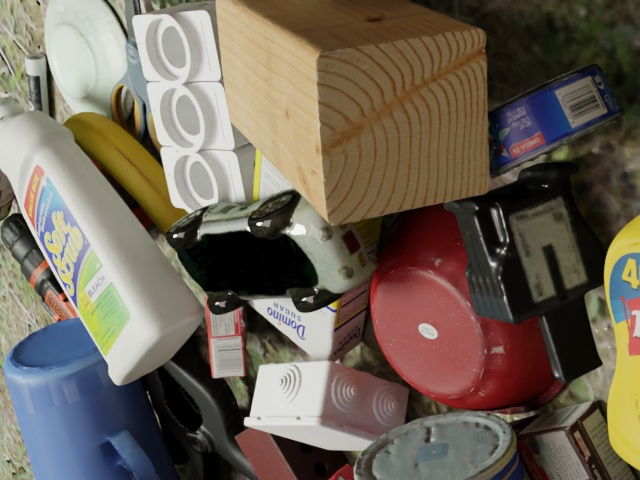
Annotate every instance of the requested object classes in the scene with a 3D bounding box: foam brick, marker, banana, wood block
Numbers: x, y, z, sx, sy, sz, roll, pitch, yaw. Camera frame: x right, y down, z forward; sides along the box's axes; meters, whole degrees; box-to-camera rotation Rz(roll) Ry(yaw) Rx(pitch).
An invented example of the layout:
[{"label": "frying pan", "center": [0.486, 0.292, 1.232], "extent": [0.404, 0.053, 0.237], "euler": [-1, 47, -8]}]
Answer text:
[{"label": "foam brick", "center": [-0.023, 0.176, 0.880], "extent": [0.078, 0.052, 0.051], "euler": [57, 138, 7]}, {"label": "marker", "center": [-0.265, -0.117, 1.010], "extent": [0.020, 0.020, 0.121], "euler": [28, 128, 35]}, {"label": "banana", "center": [-0.152, -0.049, 0.900], "extent": [0.198, 0.037, 0.070], "euler": [43, 157, 11]}, {"label": "wood block", "center": [0.010, -0.091, 0.615], "extent": [0.206, 0.090, 0.090], "euler": [-132, 34, -62]}]

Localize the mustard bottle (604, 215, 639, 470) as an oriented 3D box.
[{"label": "mustard bottle", "center": [0.200, 0.039, 0.572], "extent": [0.096, 0.058, 0.191], "euler": [15, 120, 47]}]

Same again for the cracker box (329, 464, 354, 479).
[{"label": "cracker box", "center": [0.054, 0.287, 0.810], "extent": [0.214, 0.072, 0.164], "euler": [39, 137, 5]}]

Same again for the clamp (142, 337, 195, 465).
[{"label": "clamp", "center": [-0.148, 0.137, 1.005], "extent": [0.120, 0.039, 0.172], "euler": [39, 136, 8]}]

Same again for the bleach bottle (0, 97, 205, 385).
[{"label": "bleach bottle", "center": [-0.199, -0.009, 0.881], "extent": [0.251, 0.067, 0.103], "euler": [53, 134, 12]}]

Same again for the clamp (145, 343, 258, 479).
[{"label": "clamp", "center": [-0.101, 0.177, 0.952], "extent": [0.165, 0.036, 0.210], "euler": [-26, 100, 45]}]

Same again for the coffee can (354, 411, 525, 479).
[{"label": "coffee can", "center": [0.089, 0.194, 0.674], "extent": [0.103, 0.102, 0.140], "euler": [-2, 110, 47]}]

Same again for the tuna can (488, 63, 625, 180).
[{"label": "tuna can", "center": [0.120, -0.063, 0.584], "extent": [0.086, 0.085, 0.034], "euler": [-27, 88, 49]}]

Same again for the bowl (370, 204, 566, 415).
[{"label": "bowl", "center": [0.086, 0.052, 0.701], "extent": [0.162, 0.055, 0.162], "euler": [23, 124, 37]}]

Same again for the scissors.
[{"label": "scissors", "center": [-0.131, -0.132, 0.840], "extent": [0.096, 0.016, 0.202], "euler": [42, 146, 14]}]

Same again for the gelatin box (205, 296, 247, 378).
[{"label": "gelatin box", "center": [-0.075, 0.055, 0.862], "extent": [0.073, 0.030, 0.089], "euler": [-97, 5, -66]}]

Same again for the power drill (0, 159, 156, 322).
[{"label": "power drill", "center": [-0.231, -0.001, 1.007], "extent": [0.184, 0.057, 0.188], "euler": [45, 139, 16]}]

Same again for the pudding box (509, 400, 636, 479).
[{"label": "pudding box", "center": [0.151, 0.163, 0.702], "extent": [0.114, 0.039, 0.090], "euler": [-29, 88, 52]}]

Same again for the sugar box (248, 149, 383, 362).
[{"label": "sugar box", "center": [-0.005, 0.001, 0.764], "extent": [0.093, 0.048, 0.176], "euler": [38, 144, 27]}]

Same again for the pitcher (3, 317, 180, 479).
[{"label": "pitcher", "center": [-0.194, 0.199, 0.968], "extent": [0.149, 0.145, 0.243], "euler": [-8, 113, 10]}]

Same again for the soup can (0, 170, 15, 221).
[{"label": "soup can", "center": [-0.334, -0.072, 1.069], "extent": [0.068, 0.068, 0.102], "euler": [49, 137, 17]}]
